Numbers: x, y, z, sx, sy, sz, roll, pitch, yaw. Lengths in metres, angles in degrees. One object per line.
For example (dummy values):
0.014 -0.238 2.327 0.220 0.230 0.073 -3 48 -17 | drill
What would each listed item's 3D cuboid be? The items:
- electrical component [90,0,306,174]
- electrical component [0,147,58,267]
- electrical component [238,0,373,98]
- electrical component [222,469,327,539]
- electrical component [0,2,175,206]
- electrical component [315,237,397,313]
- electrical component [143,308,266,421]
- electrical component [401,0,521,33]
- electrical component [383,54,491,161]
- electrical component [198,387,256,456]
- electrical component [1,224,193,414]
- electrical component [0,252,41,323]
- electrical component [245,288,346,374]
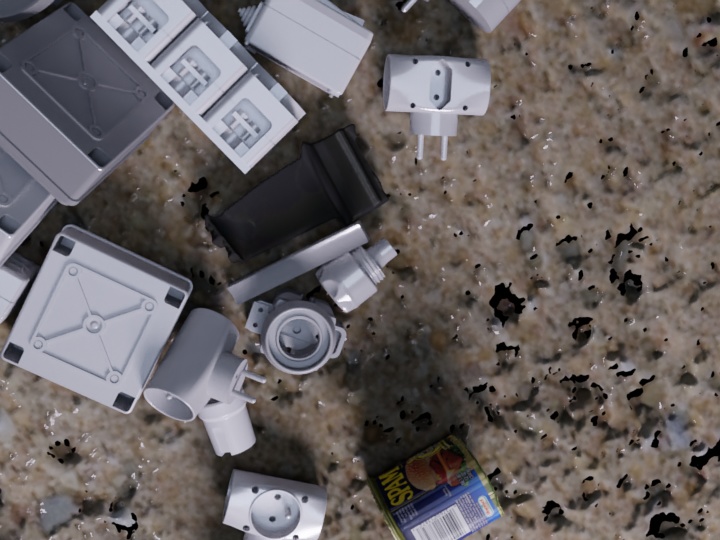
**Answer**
-0.115 -0.147 0.784 0.062 0.089 0.150 -44 101 2 | electrical component
-0.272 -0.072 0.767 0.109 0.108 0.056 37 133 -10 | electrical component
-0.043 -0.178 0.802 0.096 0.061 0.061 28 94 -10 | electrical component
-0.073 0.206 0.866 0.077 0.044 0.079 13 97 -8 | electrical component
-0.207 -0.119 0.766 0.109 0.108 0.056 45 130 -10 | electrical component
0.000 0.000 0.843 0.062 0.043 0.043 -38 101 -1 | electrical component
-0.112 0.078 0.819 0.079 0.044 0.077 20 57 9 | electrical component
0.050 -0.228 0.809 0.138 0.052 0.073 43 92 -10 | electrical component
0.057 -0.124 0.830 0.077 0.043 0.079 2 99 -6 | electrical component
-0.106 0.119 0.853 0.040 0.040 0.046 -17 106 -3 | electrical component
-0.199 0.037 0.821 0.109 0.056 0.108 26 95 -9 | electrical component
-0.284 0.023 0.804 0.047 0.065 0.076 32 94 -10 | electrical component
-0.049 0.049 0.838 0.078 0.057 0.058 19 96 -9 | electrical component
